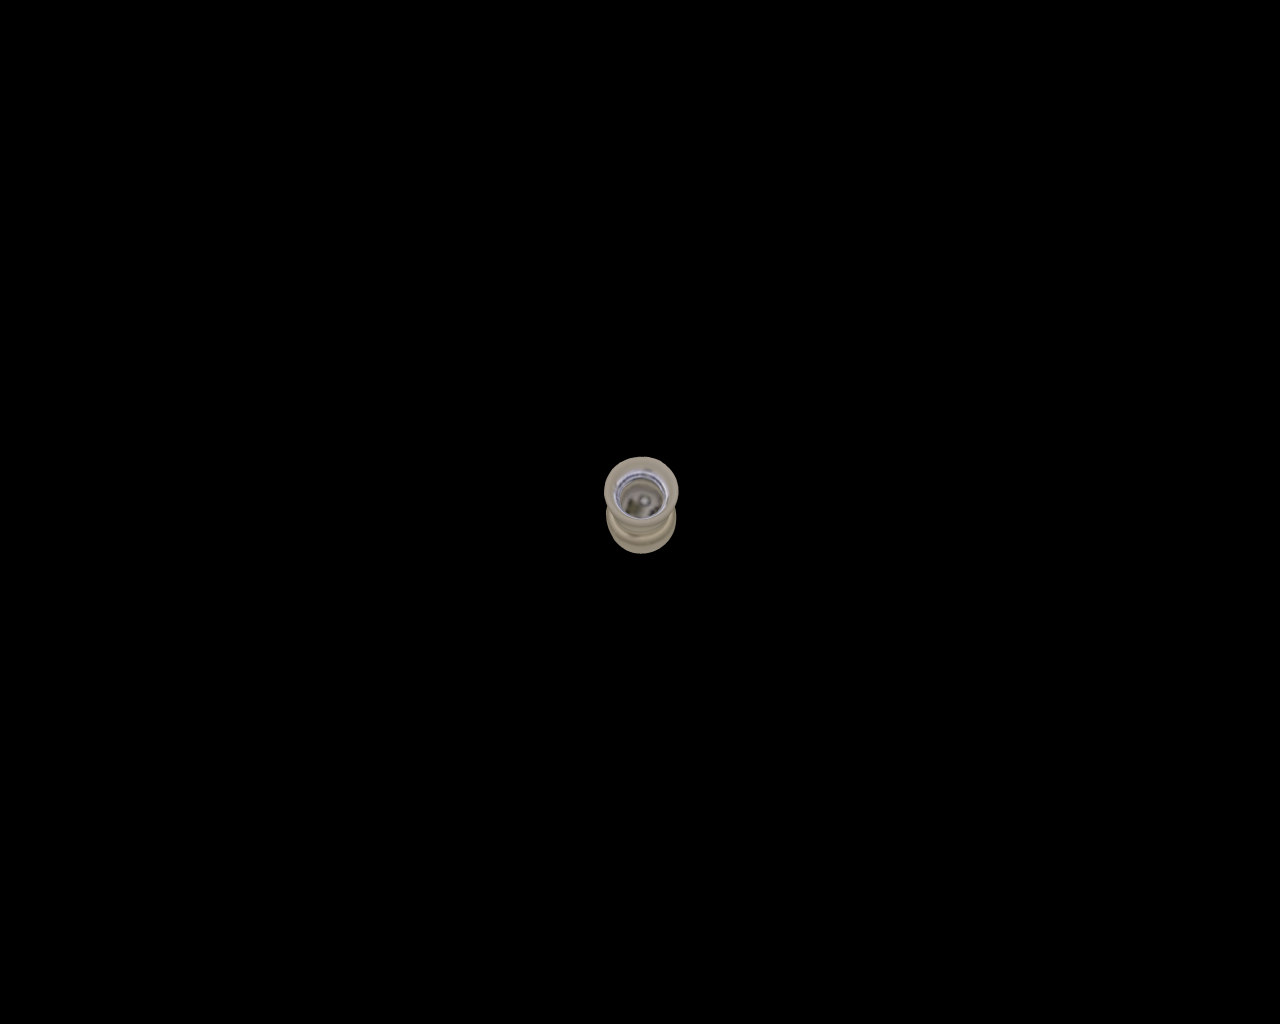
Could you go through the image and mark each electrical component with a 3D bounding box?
[{"bbox_3d":[0.001,-0.003,0.650,0.045,0.045,0.055,0,-24,0],"label":"electrical component"}]
